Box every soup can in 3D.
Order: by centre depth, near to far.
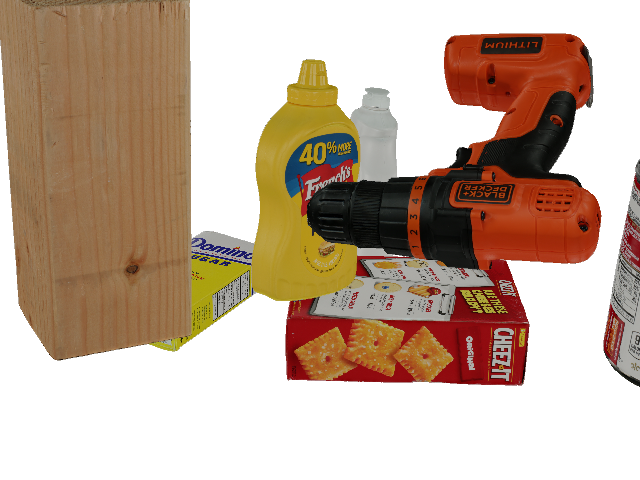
[{"bbox_3d":[0.176,0.016,0.510,0.068,0.102,0.068,2,27,-1],"label":"soup can"}]

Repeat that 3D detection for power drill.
[{"bbox_3d":[0.098,-0.060,0.703,0.185,0.187,0.057,5,-41,20],"label":"power drill"}]

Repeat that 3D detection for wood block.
[{"bbox_3d":[-0.133,-0.045,0.637,0.090,0.206,0.090,-9,24,-27],"label":"wood block"}]

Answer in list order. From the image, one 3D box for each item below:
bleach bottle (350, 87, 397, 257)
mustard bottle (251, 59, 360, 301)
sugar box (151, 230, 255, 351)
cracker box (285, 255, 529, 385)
[{"bbox_3d":[0.054,-0.049,1.236,0.068,0.251,0.103,-2,22,-21],"label":"bleach bottle"},{"bbox_3d":[-0.009,-0.051,0.874,0.096,0.192,0.058,-11,21,-39],"label":"mustard bottle"},{"bbox_3d":[-0.133,0.047,1.097,0.093,0.048,0.175,16,32,26],"label":"sugar box"},{"bbox_3d":[0.078,0.074,1.015,0.213,0.072,0.164,2,20,2],"label":"cracker box"}]
